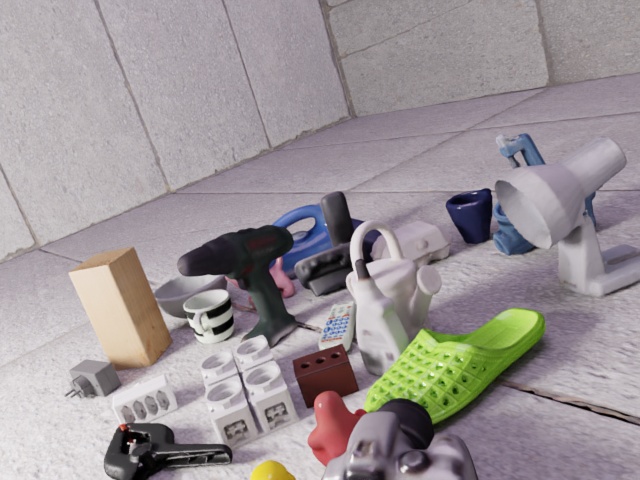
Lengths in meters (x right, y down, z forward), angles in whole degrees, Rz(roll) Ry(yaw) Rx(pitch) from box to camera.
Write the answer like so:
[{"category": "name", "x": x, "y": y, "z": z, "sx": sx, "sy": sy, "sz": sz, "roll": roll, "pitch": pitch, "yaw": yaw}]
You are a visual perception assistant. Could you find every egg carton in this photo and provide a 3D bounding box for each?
[{"category": "egg carton", "x": 0.179, "y": 0.016, "z": 1.124, "sx": 0.150, "sy": 0.069, "sz": 0.107, "roll": -22, "pitch": 18, "yaw": -15}]

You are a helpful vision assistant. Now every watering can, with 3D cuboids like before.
[{"category": "watering can", "x": 0.103, "y": 0.062, "z": 0.842, "sx": 0.172, "sy": 0.194, "sz": 0.101, "roll": -7, "pitch": 20, "yaw": 30}]

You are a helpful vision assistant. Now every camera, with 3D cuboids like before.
[{"category": "camera", "x": 0.084, "y": 0.211, "z": 0.561, "sx": 0.142, "sy": 0.101, "sz": 0.137, "roll": -9, "pitch": 19, "yaw": 24}]

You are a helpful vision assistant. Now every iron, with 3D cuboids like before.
[{"category": "iron", "x": -0.055, "y": -0.002, "z": 1.278, "sx": 0.259, "sy": 0.141, "sz": 0.118, "roll": -23, "pitch": 18, "yaw": -18}]

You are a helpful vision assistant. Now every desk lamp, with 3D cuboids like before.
[{"category": "desk lamp", "x": 0.376, "y": -0.031, "z": 0.837, "sx": 0.203, "sy": 0.214, "sz": 0.117, "roll": -20, "pitch": 18, "yaw": -7}]

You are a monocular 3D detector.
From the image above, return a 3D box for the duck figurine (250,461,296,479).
[{"category": "duck figurine", "x": -0.040, "y": 0.259, "z": 0.555, "sx": 0.077, "sy": 0.086, "sz": 0.104, "roll": -20, "pitch": 18, "yaw": -9}]

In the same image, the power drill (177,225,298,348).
[{"category": "power drill", "x": -0.121, "y": 0.078, "z": 0.981, "sx": 0.075, "sy": 0.209, "sz": 0.230, "roll": -1, "pitch": 23, "yaw": 41}]

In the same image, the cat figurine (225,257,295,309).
[{"category": "cat figurine", "x": -0.126, "y": 0.071, "z": 1.159, "sx": 0.128, "sy": 0.118, "sz": 0.067, "roll": -21, "pitch": 18, "yaw": -13}]

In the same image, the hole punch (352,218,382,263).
[{"category": "hole punch", "x": 0.098, "y": -0.005, "z": 1.227, "sx": 0.101, "sy": 0.091, "sz": 0.109, "roll": -11, "pitch": 18, "yaw": 18}]

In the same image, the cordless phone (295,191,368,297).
[{"category": "cordless phone", "x": 0.010, "y": 0.004, "z": 1.124, "sx": 0.148, "sy": 0.185, "sz": 0.094, "roll": -21, "pitch": 18, "yaw": -11}]

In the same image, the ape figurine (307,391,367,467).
[{"category": "ape figurine", "x": 0.021, "y": 0.209, "z": 0.642, "sx": 0.078, "sy": 0.092, "sz": 0.076, "roll": -17, "pitch": 17, "yaw": 2}]

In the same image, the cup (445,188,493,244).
[{"category": "cup", "x": 0.312, "y": -0.047, "z": 1.147, "sx": 0.118, "sy": 0.095, "sz": 0.091, "roll": -30, "pitch": 22, "yaw": -36}]

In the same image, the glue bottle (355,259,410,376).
[{"category": "glue bottle", "x": 0.076, "y": 0.104, "z": 0.773, "sx": 0.077, "sy": 0.173, "sz": 0.037, "roll": 1, "pitch": 25, "yaw": 45}]

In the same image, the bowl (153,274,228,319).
[{"category": "bowl", "x": -0.265, "y": 0.120, "z": 1.215, "sx": 0.167, "sy": 0.075, "sz": 0.167, "roll": -15, "pitch": 17, "yaw": 5}]

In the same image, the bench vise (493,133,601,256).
[{"category": "bench vise", "x": 0.391, "y": -0.100, "z": 1.024, "sx": 0.208, "sy": 0.220, "sz": 0.121, "roll": -24, "pitch": 19, "yaw": -20}]
